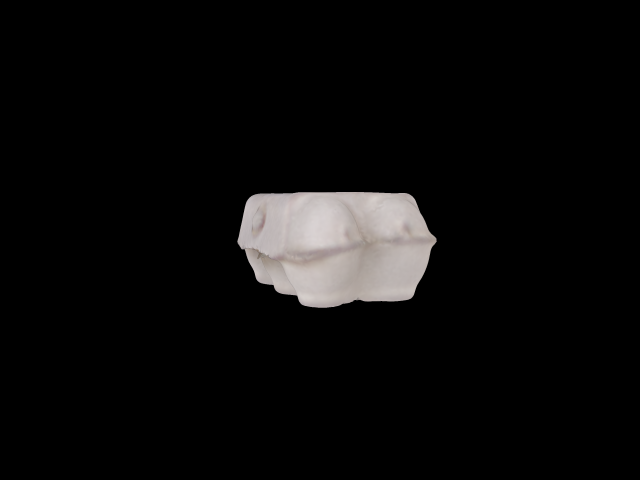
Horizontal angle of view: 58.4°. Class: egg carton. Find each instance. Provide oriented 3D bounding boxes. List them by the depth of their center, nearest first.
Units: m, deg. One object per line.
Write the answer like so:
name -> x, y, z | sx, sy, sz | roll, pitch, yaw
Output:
egg carton -> 0.004, 0.001, 0.400 | 0.107, 0.069, 0.150 | -2, 5, -23
